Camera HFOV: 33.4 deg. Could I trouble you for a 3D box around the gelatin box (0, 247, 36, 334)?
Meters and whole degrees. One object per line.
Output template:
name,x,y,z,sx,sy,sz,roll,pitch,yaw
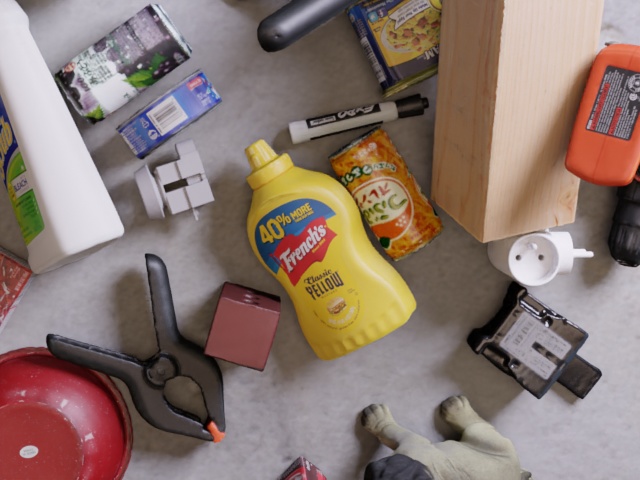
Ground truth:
gelatin box,-0.294,0.045,0.903,0.073,0.030,0.089,31,93,-6

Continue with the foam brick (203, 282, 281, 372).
foam brick,-0.065,0.071,0.895,0.053,0.078,0.051,17,96,-5

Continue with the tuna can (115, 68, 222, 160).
tuna can,-0.122,-0.102,0.869,0.086,0.086,0.034,-35,99,1

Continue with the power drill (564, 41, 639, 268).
power drill,0.253,-0.071,0.850,0.057,0.187,0.184,17,95,29

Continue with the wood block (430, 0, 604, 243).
wood block,0.150,-0.115,0.834,0.090,0.090,0.206,-12,122,-20

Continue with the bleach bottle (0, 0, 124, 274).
bleach bottle,-0.243,-0.103,0.866,0.068,0.103,0.251,-23,90,-32

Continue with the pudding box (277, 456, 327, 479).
pudding box,-0.039,0.247,0.908,0.039,0.090,0.113,42,93,-7

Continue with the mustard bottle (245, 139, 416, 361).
mustard bottle,-0.006,0.001,0.896,0.096,0.058,0.191,-29,96,27

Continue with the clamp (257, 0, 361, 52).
clamp,0.030,-0.204,0.827,0.210,0.164,0.036,-16,122,2

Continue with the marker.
marker,0.034,-0.104,0.910,0.121,0.020,0.020,-13,97,-2

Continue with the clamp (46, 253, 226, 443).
clamp,-0.133,0.098,0.914,0.171,0.039,0.120,42,94,-14

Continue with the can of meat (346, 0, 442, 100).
can of meat,0.082,-0.177,0.887,0.102,0.057,0.084,-26,94,-1

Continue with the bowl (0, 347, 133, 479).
bowl,-0.243,0.175,0.908,0.162,0.055,0.162,0,96,-3
